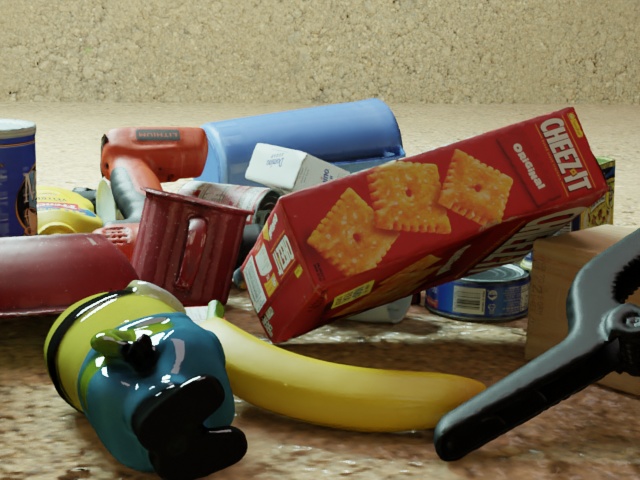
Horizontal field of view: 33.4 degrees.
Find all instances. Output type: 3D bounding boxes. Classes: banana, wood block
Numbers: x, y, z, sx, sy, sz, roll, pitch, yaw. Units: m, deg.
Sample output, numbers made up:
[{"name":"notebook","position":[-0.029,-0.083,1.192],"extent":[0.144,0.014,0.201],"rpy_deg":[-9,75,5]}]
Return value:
[{"name":"banana","position":[-0.003,0.078,0.625],"extent":[0.198,0.037,0.069],"rpy_deg":[17,46,26]},{"name":"wood block","position":[0.243,0.054,0.681],"extent":[0.090,0.090,0.206],"rpy_deg":[-9,16,-41]}]

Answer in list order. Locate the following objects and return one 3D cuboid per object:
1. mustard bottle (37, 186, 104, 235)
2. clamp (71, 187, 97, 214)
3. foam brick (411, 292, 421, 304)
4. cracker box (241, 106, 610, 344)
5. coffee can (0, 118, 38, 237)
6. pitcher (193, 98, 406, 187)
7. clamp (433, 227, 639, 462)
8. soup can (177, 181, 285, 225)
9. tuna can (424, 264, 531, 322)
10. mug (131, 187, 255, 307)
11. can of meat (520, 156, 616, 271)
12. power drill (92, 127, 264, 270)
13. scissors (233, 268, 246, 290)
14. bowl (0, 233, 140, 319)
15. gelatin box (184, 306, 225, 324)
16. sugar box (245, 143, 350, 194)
[{"name":"mustard bottle","position":[-0.253,-0.009,1.003],"extent":[0.096,0.058,0.192],"rpy_deg":[3,11,-19]},{"name":"clamp","position":[-0.251,-0.039,1.189],"extent":[0.172,0.039,0.120],"rpy_deg":[5,-6,39]},{"name":"foam brick","position":[0.054,0.011,0.896],"extent":[0.051,0.078,0.053],"rpy_deg":[-2,11,-11]},{"name":"cracker box","position":[0.065,-0.004,0.733],"extent":[0.213,0.072,0.164],"rpy_deg":[-17,-13,-17]},{"name":"coffee can","position":[-0.285,-0.026,0.882],"extent":[0.103,0.140,0.103],"rpy_deg":[1,12,0]},{"name":"pitcher","position":[-0.024,-0.097,1.295],"extent":[0.242,0.145,0.149],"rpy_deg":[-9,-27,-26]},{"name":"clamp","position":[0.162,0.058,0.585],"extent":[0.165,0.036,0.209],"rpy_deg":[4,44,26]},{"name":"soup can","position":[-0.089,-0.022,1.064],"extent":[0.102,0.068,0.068],"rpy_deg":[7,13,29]},{"name":"tuna can","position":[0.129,0.040,0.874],"extent":[0.086,0.034,0.086],"rpy_deg":[2,12,-1]},{"name":"mug","position":[-0.103,0.008,0.838],"extent":[0.093,0.081,0.117],"rpy_deg":[12,2,-14]},{"name":"can of meat","position":[0.207,-0.023,0.880],"extent":[0.058,0.084,0.101],"rpy_deg":[7,14,33]},{"name":"power drill","position":[-0.125,-0.033,0.977],"extent":[0.184,0.057,0.188],"rpy_deg":[-1,37,-17]},{"name":"scissors","position":[-0.006,0.001,0.848],"extent":[0.096,0.016,0.202],"rpy_deg":[-14,-11,-33]},{"name":"bowl","position":[-0.202,0.025,0.772],"extent":[0.162,0.055,0.162],"rpy_deg":[-4,0,0]},{"name":"gelatin box","position":[-0.105,0.070,0.713],"extent":[0.089,0.030,0.073],"rpy_deg":[-3,13,-13]},{"name":"sugar box","position":[0.019,-0.050,1.113],"extent":[0.176,0.048,0.093],"rpy_deg":[24,-4,-37]}]
